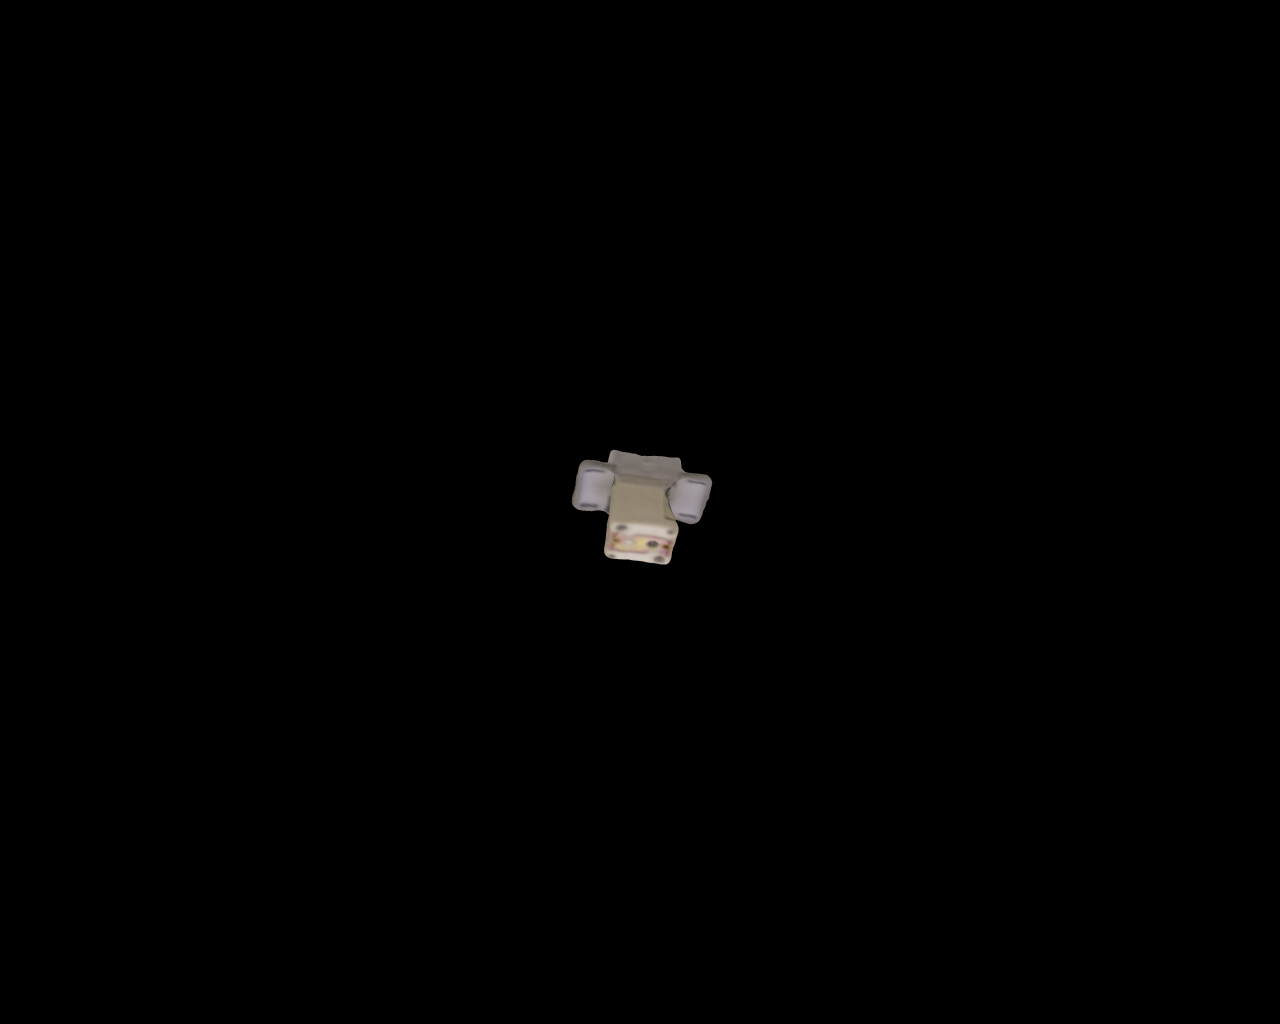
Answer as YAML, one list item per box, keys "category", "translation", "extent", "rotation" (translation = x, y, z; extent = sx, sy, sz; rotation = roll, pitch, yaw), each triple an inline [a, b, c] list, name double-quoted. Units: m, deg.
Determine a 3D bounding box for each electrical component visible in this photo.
- category: "electrical component"
  translation: [0.001, -0.003, 0.650]
  extent: [0.081, 0.064, 0.042]
  rotation: [6, -43, -7]
